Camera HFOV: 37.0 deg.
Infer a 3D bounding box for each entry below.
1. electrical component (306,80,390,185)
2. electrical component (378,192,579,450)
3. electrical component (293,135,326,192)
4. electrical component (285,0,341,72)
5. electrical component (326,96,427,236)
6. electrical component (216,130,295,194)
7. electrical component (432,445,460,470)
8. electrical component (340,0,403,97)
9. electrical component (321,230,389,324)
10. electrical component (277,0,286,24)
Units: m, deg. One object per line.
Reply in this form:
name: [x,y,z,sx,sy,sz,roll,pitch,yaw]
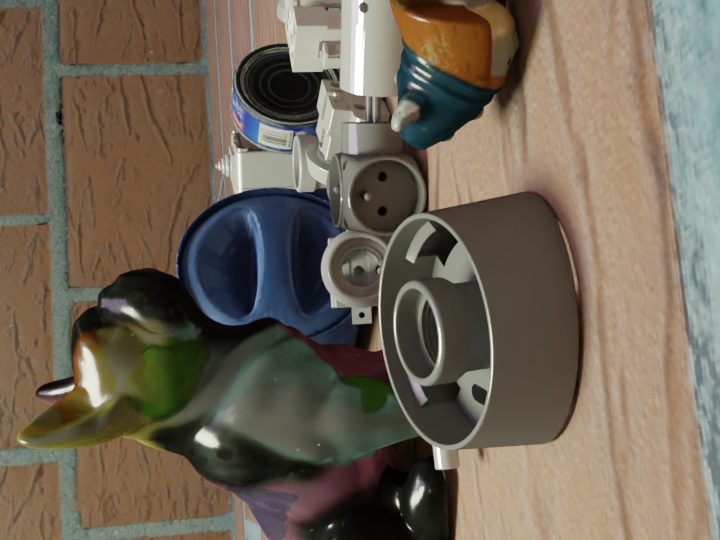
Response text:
electrical component: [-0.008,-0.085,0.686,0.066,0.048,0.055,-108,26,-54]
electrical component: [0.049,0.020,0.416,0.099,0.064,0.099,174,90,-66]
electrical component: [-0.022,-0.076,0.759,0.040,0.046,0.040,177,90,-79]
electrical component: [-0.016,-0.154,0.681,0.048,0.055,0.066,100,163,-51]
electrical component: [0.007,-0.063,0.609,0.077,0.044,0.079,-138,47,-76]
electrical component: [-0.067,-0.076,0.861,0.061,0.096,0.061,-116,25,-66]
electrical component: [0.038,0.062,0.504,0.035,0.035,0.061,140,125,-77]
electrical component: [0.012,-0.136,0.569,0.043,0.043,0.081,-116,25,-65]
electrical component: [0.000,0.000,0.664,0.055,0.048,0.066,126,141,-86]
electrical component: [-0.044,-0.222,0.862,0.040,0.040,0.046,-104,22,-48]
